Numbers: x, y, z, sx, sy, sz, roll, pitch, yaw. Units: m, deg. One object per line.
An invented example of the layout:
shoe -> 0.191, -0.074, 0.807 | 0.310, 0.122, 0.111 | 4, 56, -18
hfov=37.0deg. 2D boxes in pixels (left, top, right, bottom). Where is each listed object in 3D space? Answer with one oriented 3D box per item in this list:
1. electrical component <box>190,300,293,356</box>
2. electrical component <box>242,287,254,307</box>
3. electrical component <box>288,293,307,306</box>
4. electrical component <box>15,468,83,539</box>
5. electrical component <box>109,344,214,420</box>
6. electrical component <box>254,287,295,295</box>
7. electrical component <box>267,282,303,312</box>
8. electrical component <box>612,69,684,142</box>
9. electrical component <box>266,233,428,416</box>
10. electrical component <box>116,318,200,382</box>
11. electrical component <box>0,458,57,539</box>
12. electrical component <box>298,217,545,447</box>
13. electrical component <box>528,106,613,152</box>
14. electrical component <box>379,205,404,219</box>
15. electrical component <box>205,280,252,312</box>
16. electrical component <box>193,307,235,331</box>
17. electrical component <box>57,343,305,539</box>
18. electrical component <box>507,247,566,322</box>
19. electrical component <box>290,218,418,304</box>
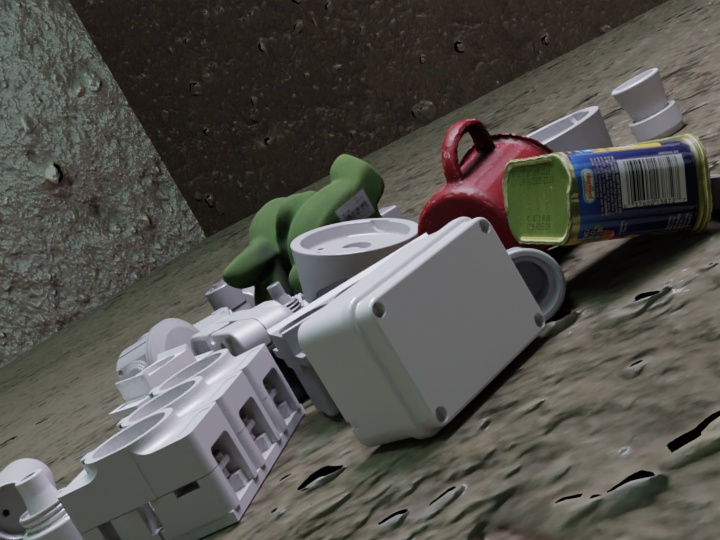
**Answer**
electrical component -> -0.083, 0.061, 0.841 | 0.059, 0.053, 0.095 | -30, 10, -31
electrical component -> -0.111, 0.032, 1.187 | 0.040, 0.040, 0.078 | -25, 8, 28
electrical component -> -0.054, 0.040, 0.930 | 0.062, 0.043, 0.043 | -27, 8, 6
electrical component -> -0.179, 0.147, 0.632 | 0.048, 0.062, 0.048 | -29, 8, 4
electrical component -> -0.141, 0.097, 0.806 | 0.042, 0.063, 0.081 | -22, 10, 46
electrical component -> -0.074, 0.008, 1.137 | 0.062, 0.061, 0.096 | -29, 8, 5
electrical component -> -0.056, 0.039, 0.880 | 0.035, 0.061, 0.035 | -29, 8, 4
electrical component -> 0.254, -0.143, 0.947 | 0.045, 0.055, 0.045 | -30, 8, 5
electrical component -> 0.014, 0.033, 0.663 | 0.121, 0.063, 0.079 | -31, 8, -15
electrical component -> -0.155, 0.084, 0.882 | 0.051, 0.080, 0.080 | -31, 7, 26
electrical component -> -0.270, 0.180, 0.806 | 0.079, 0.044, 0.077 | -30, 8, -8
electrical component -> 0.035, 0.030, 0.557 | 0.057, 0.078, 0.113 | -24, 9, 48
electrical component -> 0.159, -0.081, 0.879 | 0.108, 0.060, 0.108 | -28, 8, 4
electrical component -> 0.022, -0.030, 1.085 | 0.066, 0.047, 0.077 | -32, 9, -18
electrical component -> -0.129, 0.041, 1.104 | 0.044, 0.065, 0.044 | -29, 8, 5
electrical component -> -0.148, 0.078, 1.007 | 0.100, 0.048, 0.100 | -30, 8, -6
electrical component -> -0.101, 0.103, 0.635 | 0.089, 0.061, 0.150 | -27, 8, 16
electrical component -> 0.096, 0.006, 0.631 | 0.044, 0.044, 0.065 | -28, 3, 8
electrical component -> 0.000, 0.000, 0.894 | 0.108, 0.060, 0.108 | -7, 16, 2
